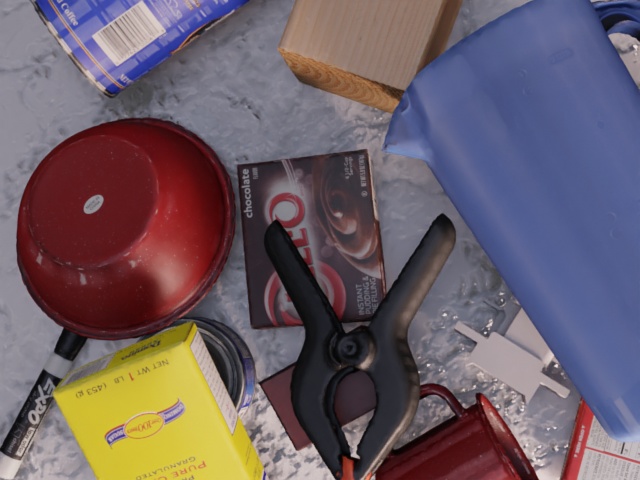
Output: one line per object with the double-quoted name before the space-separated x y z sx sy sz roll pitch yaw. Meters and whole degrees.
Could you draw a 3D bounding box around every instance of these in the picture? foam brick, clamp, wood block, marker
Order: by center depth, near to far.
"clamp" 0.012 0.061 0.650 0.120 0.039 0.171 6 77 23
"foam brick" 0.009 0.095 0.693 0.078 0.053 0.051 -30 81 5
"wood block" 0.055 -0.195 0.694 0.091 0.090 0.206 20 88 10
"marker" -0.193 0.109 0.741 0.020 0.020 0.121 28 90 10

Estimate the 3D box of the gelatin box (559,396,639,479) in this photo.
"gelatin box" 0.202 0.138 0.670 0.089 0.030 0.073 15 86 10

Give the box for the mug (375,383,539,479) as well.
"mug" 0.081 0.144 0.657 0.081 0.093 0.117 -32 95 10

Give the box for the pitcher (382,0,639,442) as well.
"pitcher" 0.164 -0.017 0.619 0.149 0.144 0.243 -36 79 37

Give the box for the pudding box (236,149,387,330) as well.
"pudding box" -0.005 0.001 0.711 0.090 0.039 0.113 -6 84 9

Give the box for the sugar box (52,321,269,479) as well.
"sugar box" -0.087 0.149 0.677 0.093 0.048 0.176 -22 101 9

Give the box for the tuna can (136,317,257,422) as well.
"tuna can" -0.088 0.094 0.718 0.086 0.033 0.086 -1 85 9

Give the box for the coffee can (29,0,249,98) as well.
"coffee can" -0.112 -0.176 0.712 0.140 0.102 0.103 -34 81 5

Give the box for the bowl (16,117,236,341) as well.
"bowl" -0.140 -0.017 0.710 0.162 0.055 0.162 -4 72 12
